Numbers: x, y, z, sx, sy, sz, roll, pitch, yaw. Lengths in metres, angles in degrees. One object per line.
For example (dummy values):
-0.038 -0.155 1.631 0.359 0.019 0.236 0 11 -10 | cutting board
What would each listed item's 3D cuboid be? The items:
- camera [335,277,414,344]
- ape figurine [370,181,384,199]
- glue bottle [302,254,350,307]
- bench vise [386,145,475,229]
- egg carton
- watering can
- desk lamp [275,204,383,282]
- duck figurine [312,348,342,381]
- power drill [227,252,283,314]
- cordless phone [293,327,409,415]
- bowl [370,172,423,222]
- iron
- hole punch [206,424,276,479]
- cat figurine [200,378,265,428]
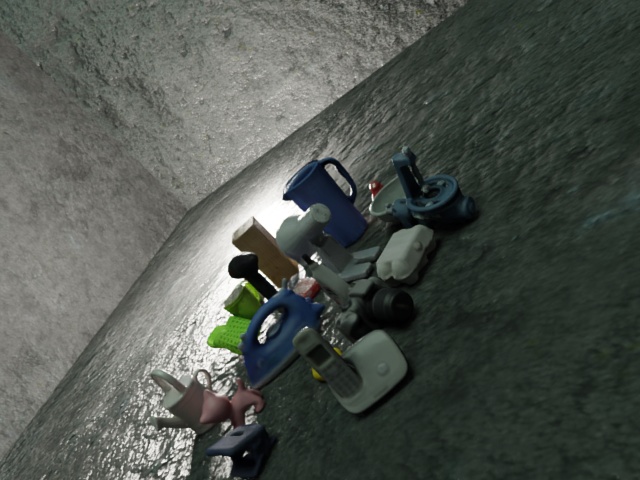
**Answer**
0.111 0.138 1.158 0.143 0.101 0.136 -52 21 -22 | camera
0.170 -0.125 1.591 0.077 0.092 0.076 -35 21 22 | ape figurine
0.018 0.092 1.325 0.037 0.173 0.078 -53 22 -23 | glue bottle
0.208 -0.100 1.275 0.207 0.220 0.121 -30 24 35 | bench vise
0.191 0.034 1.262 0.107 0.069 0.150 -17 33 52 | egg carton
-0.338 0.385 1.393 0.100 0.194 0.173 -30 24 33 | watering can
0.013 0.005 1.451 0.202 0.214 0.118 -20 31 49 | desk lamp
-0.003 0.241 1.193 0.077 0.086 0.104 -51 21 -18 | duck figurine
-0.167 0.111 1.595 0.076 0.209 0.229 -52 21 -21 | power drill
0.053 0.203 1.012 0.147 0.185 0.094 -42 20 6 | cordless phone
0.214 -0.101 1.483 0.167 0.075 0.167 -38 21 17 | bowl
-0.113 0.221 1.367 0.258 0.142 0.118 -48 20 -12 | iron
-0.160 0.411 1.148 0.108 0.091 0.101 -22 29 46 | hole punch
-0.207 0.368 1.285 0.128 0.118 0.067 -46 20 -7 | cat figurine
